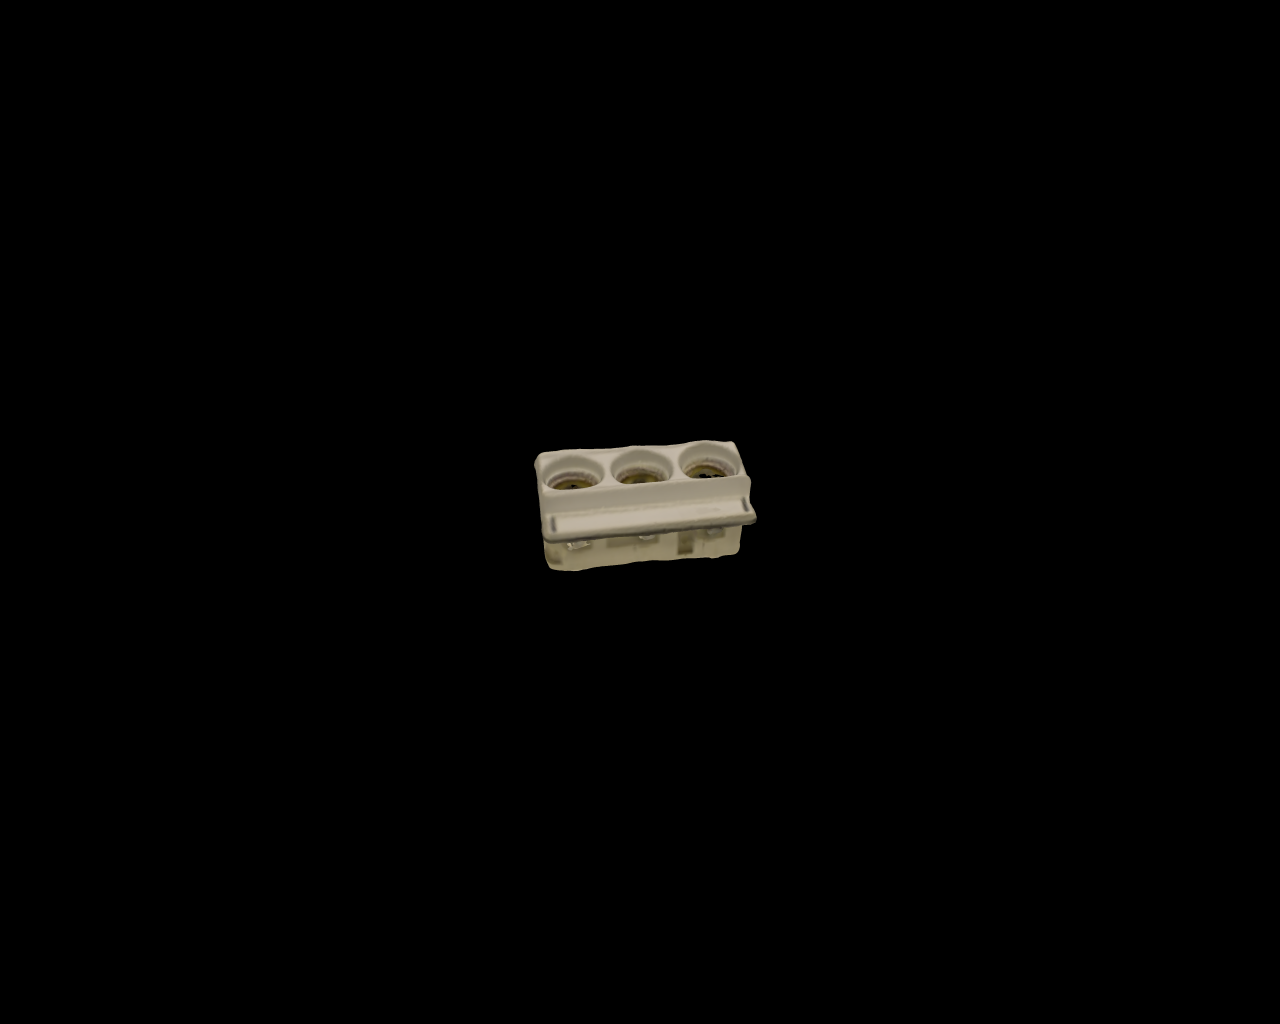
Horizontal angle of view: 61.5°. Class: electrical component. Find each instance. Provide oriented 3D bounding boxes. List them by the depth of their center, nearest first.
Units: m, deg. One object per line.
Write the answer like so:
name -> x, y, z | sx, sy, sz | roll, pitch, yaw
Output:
electrical component -> 0.001, -0.003, 0.650 | 0.121, 0.063, 0.079 | -5, 36, -7
